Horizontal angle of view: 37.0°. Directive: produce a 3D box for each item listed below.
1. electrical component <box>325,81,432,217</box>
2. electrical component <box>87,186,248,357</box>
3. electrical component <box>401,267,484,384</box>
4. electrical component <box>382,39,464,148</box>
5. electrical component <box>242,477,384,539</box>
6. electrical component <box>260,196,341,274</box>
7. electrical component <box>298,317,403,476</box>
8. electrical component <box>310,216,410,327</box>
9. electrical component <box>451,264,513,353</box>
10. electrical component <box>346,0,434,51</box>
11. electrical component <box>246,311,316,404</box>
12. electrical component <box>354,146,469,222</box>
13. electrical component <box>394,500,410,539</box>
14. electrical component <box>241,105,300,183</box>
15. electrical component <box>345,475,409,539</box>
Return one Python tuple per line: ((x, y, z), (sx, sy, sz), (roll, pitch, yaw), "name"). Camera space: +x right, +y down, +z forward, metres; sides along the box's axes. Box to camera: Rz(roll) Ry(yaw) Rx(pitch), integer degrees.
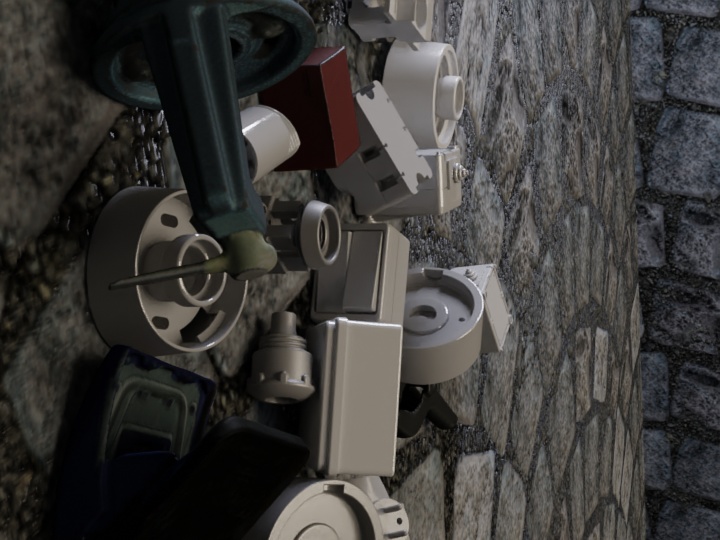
((0.006, -0.095, 0.858), (0.089, 0.056, 0.050), (58, 32, -11), "electrical component")
((-0.111, 0.001, 0.606), (0.099, 0.064, 0.099), (3, 86, -55), "electrical component")
((0.057, 0.055, 0.955), (0.108, 0.108, 0.060), (-65, 154, -46), "electrical component")
((0.064, -0.162, 1.009), (0.108, 0.060, 0.108), (6, 90, -72), "electrical component")
((-0.043, 0.193, 0.738), (0.108, 0.060, 0.108), (0, 90, -43), "electrical component")
((-0.046, -0.024, 0.749), (0.066, 0.055, 0.048), (63, 34, -50), "electrical component")
((-0.008, 0.093, 0.788), (0.109, 0.056, 0.108), (149, -54, -77), "electrical component")
((0.000, 0.000, 0.860), (0.061, 0.062, 0.096), (34, 59, -65), "electrical component")
((0.123, 0.039, 1.191), (0.096, 0.061, 0.061), (69, 29, -28), "electrical component")
((0.025, -0.221, 0.917), (0.081, 0.064, 0.042), (31, 63, -65), "electrical component")
((-0.054, 0.061, 0.750), (0.048, 0.048, 0.062), (42, 45, -63), "electrical component")
((0.048, -0.074, 0.934), (0.062, 0.096, 0.061), (-28, 117, -66), "electrical component")
((0.009, 0.234, 0.893), (0.062, 0.061, 0.096), (-44, 131, -62), "electrical component")
((-0.070, -0.083, 0.704), (0.081, 0.043, 0.043), (-47, 134, -60), "electrical component")
((0.010, 0.195, 0.817), (0.044, 0.079, 0.077), (-1, 72, -36), "electrical component")
